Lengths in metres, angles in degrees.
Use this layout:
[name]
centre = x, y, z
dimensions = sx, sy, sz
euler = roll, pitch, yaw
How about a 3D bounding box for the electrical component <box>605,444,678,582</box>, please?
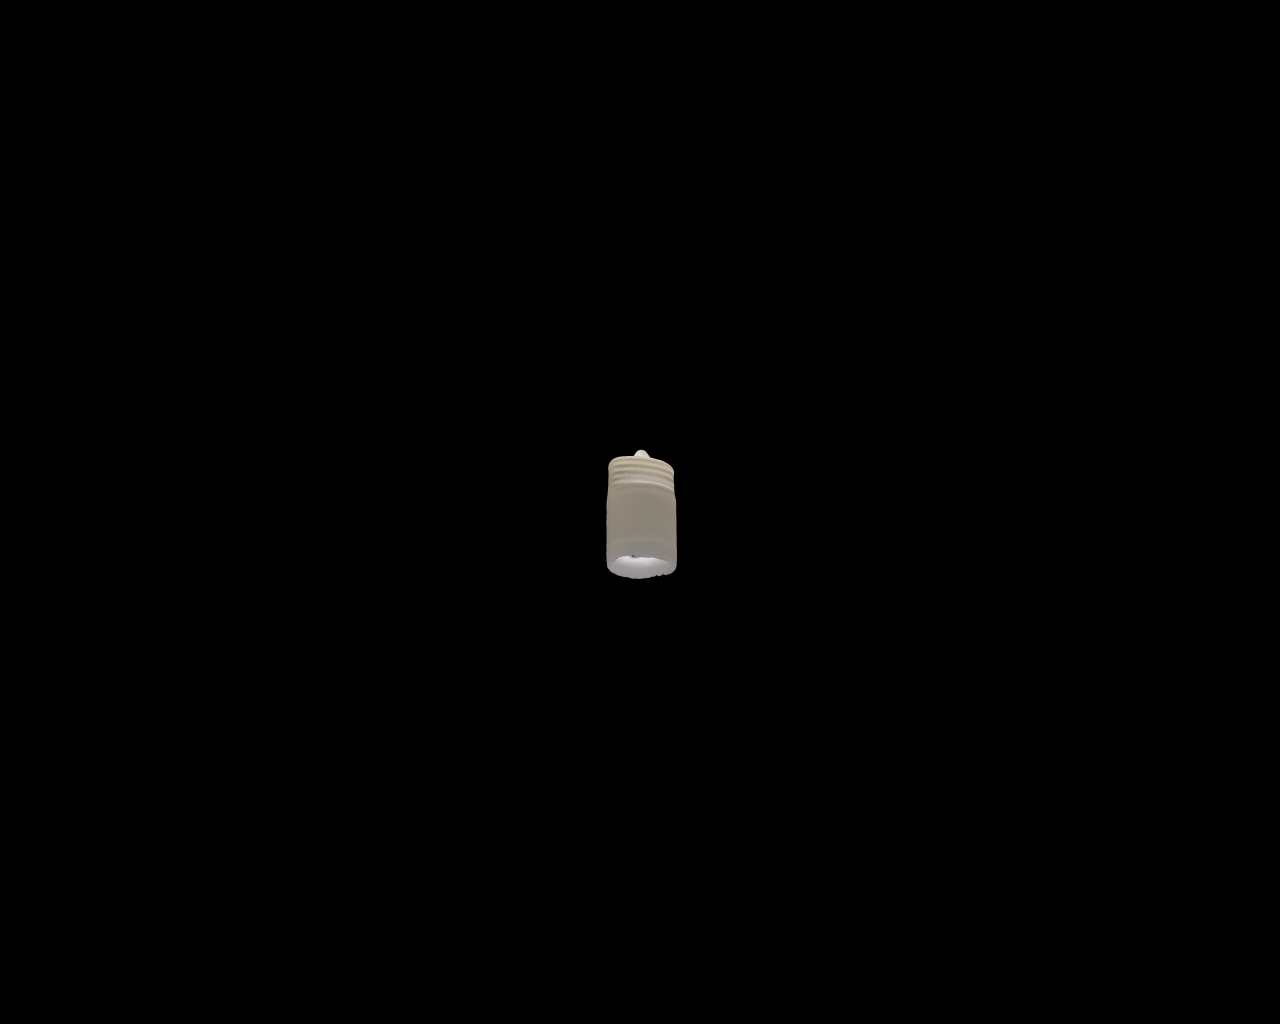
[electrical component]
centre = 0.001, -0.003, 0.650
dimensions = 0.043, 0.081, 0.043
euler = 0, -22, 0
